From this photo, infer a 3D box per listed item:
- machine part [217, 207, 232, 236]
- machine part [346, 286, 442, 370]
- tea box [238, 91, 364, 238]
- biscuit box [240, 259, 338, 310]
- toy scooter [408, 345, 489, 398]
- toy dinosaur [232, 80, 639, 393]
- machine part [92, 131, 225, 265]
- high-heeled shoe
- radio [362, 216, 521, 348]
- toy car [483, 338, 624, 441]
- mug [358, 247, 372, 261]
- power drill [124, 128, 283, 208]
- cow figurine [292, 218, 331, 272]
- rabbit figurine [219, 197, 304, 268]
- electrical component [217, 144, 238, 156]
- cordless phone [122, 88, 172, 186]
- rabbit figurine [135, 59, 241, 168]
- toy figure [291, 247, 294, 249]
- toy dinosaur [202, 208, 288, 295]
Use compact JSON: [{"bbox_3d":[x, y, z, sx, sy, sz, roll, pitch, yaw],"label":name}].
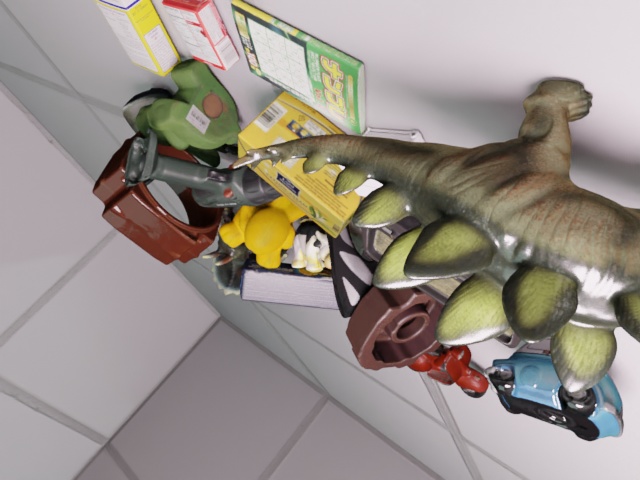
[{"bbox_3d":[-0.248,-0.067,1.267,0.079,0.079,0.243,41,163,1],"label":"machine part"},{"bbox_3d":[0.123,0.115,0.776,0.056,0.179,0.179,56,175,41],"label":"machine part"},{"bbox_3d":[-0.010,-0.096,0.679,0.170,0.098,0.068,42,162,5],"label":"tea box"},{"bbox_3d":[-0.043,0.081,0.982,0.203,0.062,0.059,7,-164,-4],"label":"biscuit box"},{"bbox_3d":[0.216,0.209,0.967,0.184,0.075,0.135,25,157,32],"label":"toy scooter"},{"bbox_3d":[0.138,-0.019,0.394,0.472,0.198,0.104,27,154,33],"label":"toy dinosaur"},{"bbox_3d":[-0.261,-0.076,0.909,0.087,0.201,0.201,-34,120,26],"label":"machine part"},{"bbox_3d":[-0.002,-0.002,0.801,0.249,0.145,0.086,37,161,7],"label":"high-heeled shoe"},{"bbox_3d":[0.158,0.021,0.643,0.230,0.073,0.131,33,161,24],"label":"radio"},{"bbox_3d":[0.297,0.174,0.670,0.162,0.103,0.109,9,147,41],"label":"toy car"},{"bbox_3d":[0.100,0.065,0.876,0.107,0.081,0.109,32,157,-5],"label":"mug"},{"bbox_3d":[-0.165,-0.099,0.786,0.207,0.086,0.232,6,175,-36],"label":"power drill"},{"bbox_3d":[0.007,0.006,0.917,0.068,0.098,0.167,0,180,-25],"label":"cow figurine"},{"bbox_3d":[-0.079,-0.023,0.895,0.122,0.162,0.173,45,-176,-8],"label":"rabbit figurine"},{"bbox_3d":[-0.184,-0.181,0.951,0.094,0.021,0.063,23,157,26],"label":"electrical component"},{"bbox_3d":[-0.328,-0.179,0.995,0.089,0.184,0.146,31,160,42],"label":"cordless phone"},{"bbox_3d":[-0.209,-0.190,0.841,0.170,0.121,0.159,1,161,42],"label":"rabbit figurine"},{"bbox_3d":[-0.019,0.036,1.069,0.154,0.064,0.058,72,-177,-50],"label":"toy figure"},{"bbox_3d":[-0.154,0.054,1.172,0.131,0.192,0.404,40,161,9],"label":"toy dinosaur"}]
